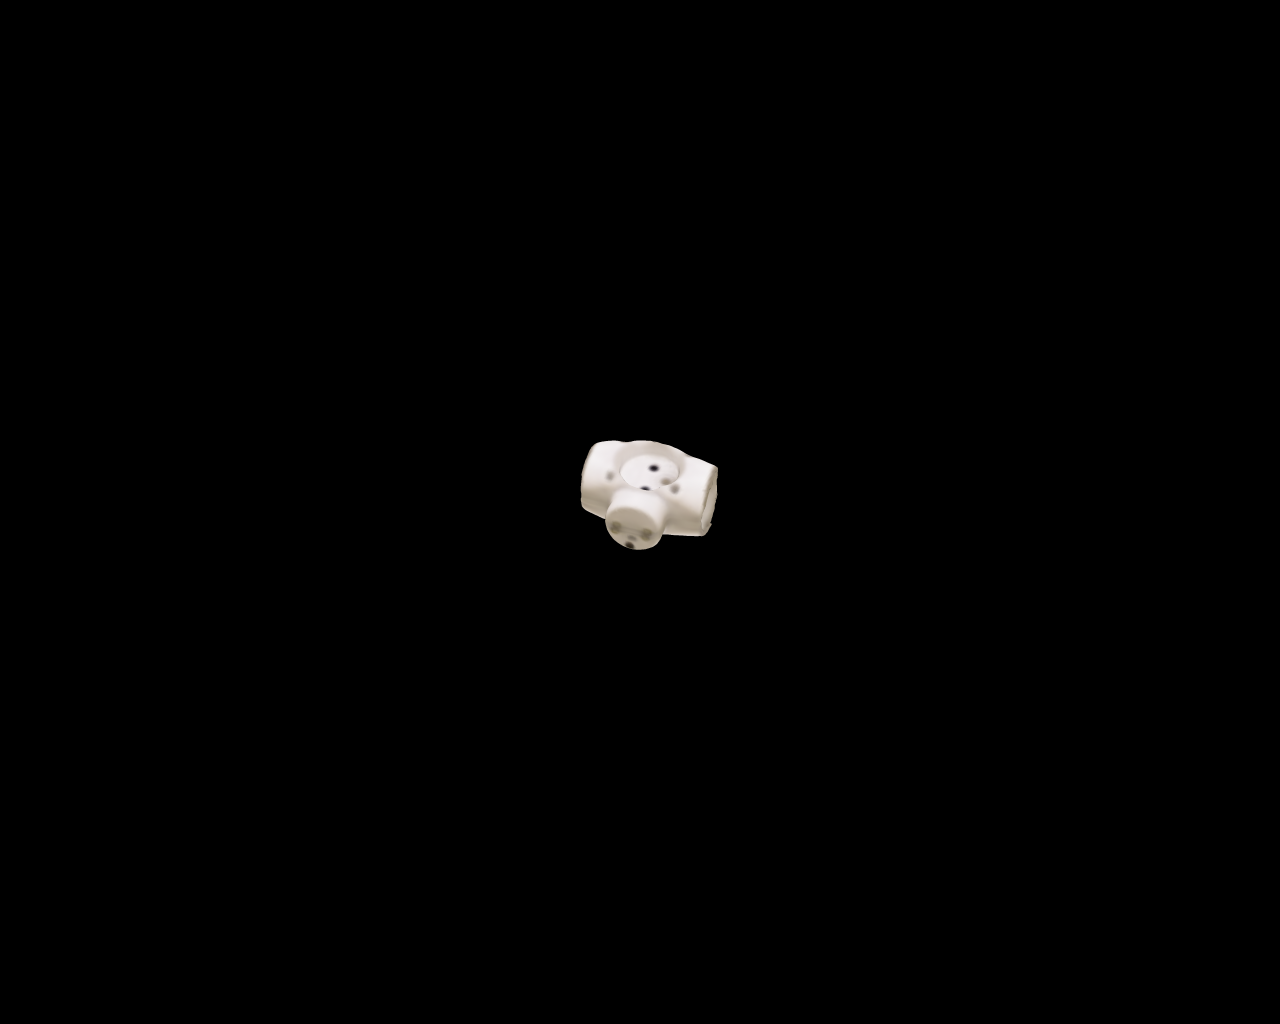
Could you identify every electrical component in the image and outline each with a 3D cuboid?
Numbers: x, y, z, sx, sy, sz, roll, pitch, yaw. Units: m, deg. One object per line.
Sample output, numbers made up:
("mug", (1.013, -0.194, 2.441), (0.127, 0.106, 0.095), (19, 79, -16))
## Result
("electrical component", (0.001, -0.003, 0.650), (0.077, 0.044, 0.079), (13, 47, 12))
